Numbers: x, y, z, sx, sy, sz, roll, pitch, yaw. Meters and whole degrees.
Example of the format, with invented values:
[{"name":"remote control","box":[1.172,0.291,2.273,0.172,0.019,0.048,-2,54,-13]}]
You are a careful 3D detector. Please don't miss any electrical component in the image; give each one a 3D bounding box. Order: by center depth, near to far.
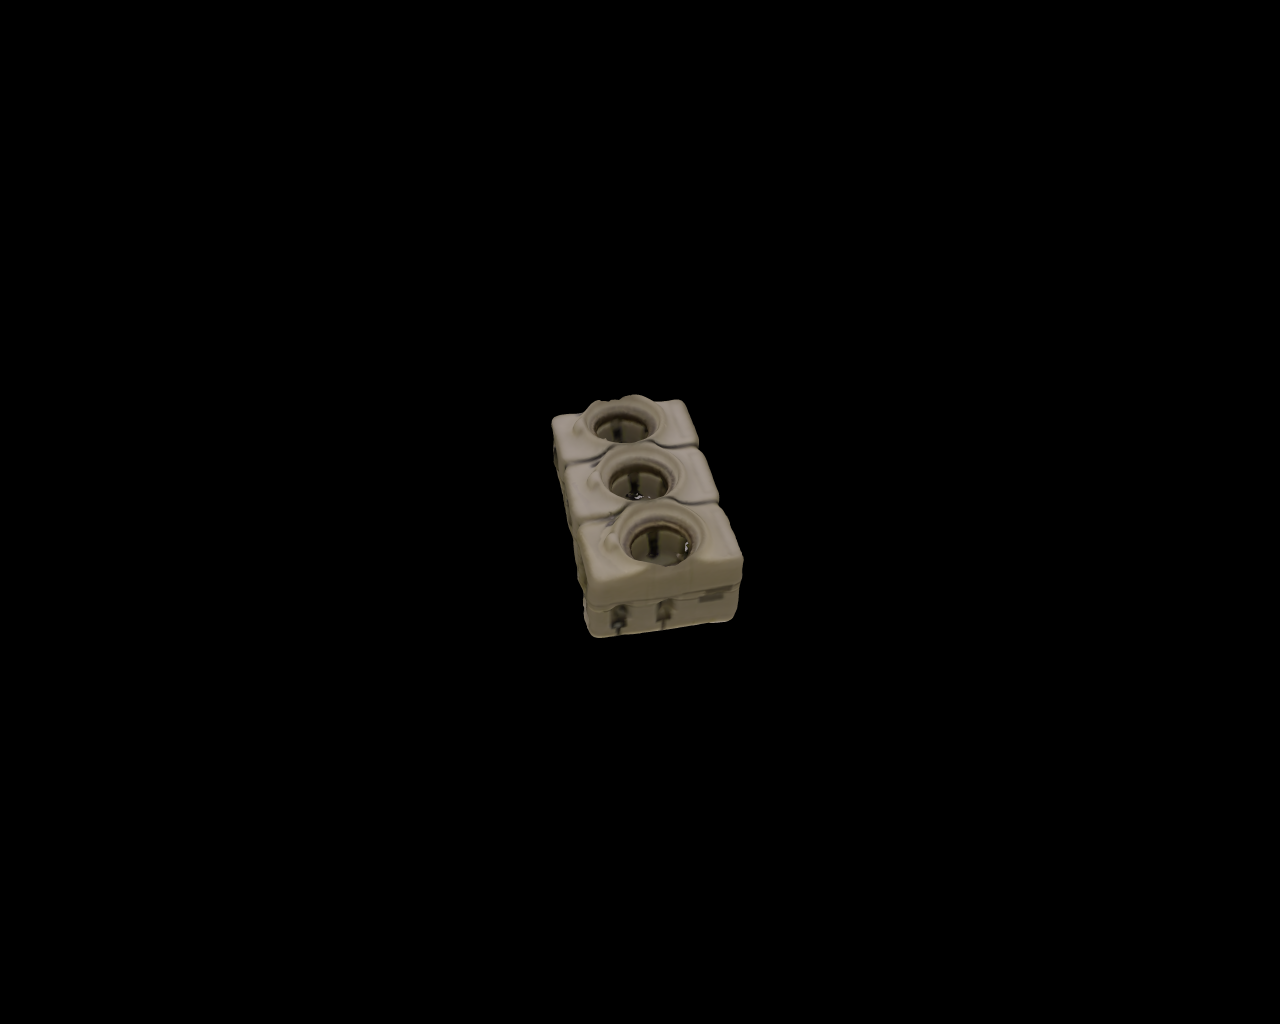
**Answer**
[{"name":"electrical component","box":[0.001,-0.003,0.650,0.089,0.061,0.150,-8,44,-8]}]
